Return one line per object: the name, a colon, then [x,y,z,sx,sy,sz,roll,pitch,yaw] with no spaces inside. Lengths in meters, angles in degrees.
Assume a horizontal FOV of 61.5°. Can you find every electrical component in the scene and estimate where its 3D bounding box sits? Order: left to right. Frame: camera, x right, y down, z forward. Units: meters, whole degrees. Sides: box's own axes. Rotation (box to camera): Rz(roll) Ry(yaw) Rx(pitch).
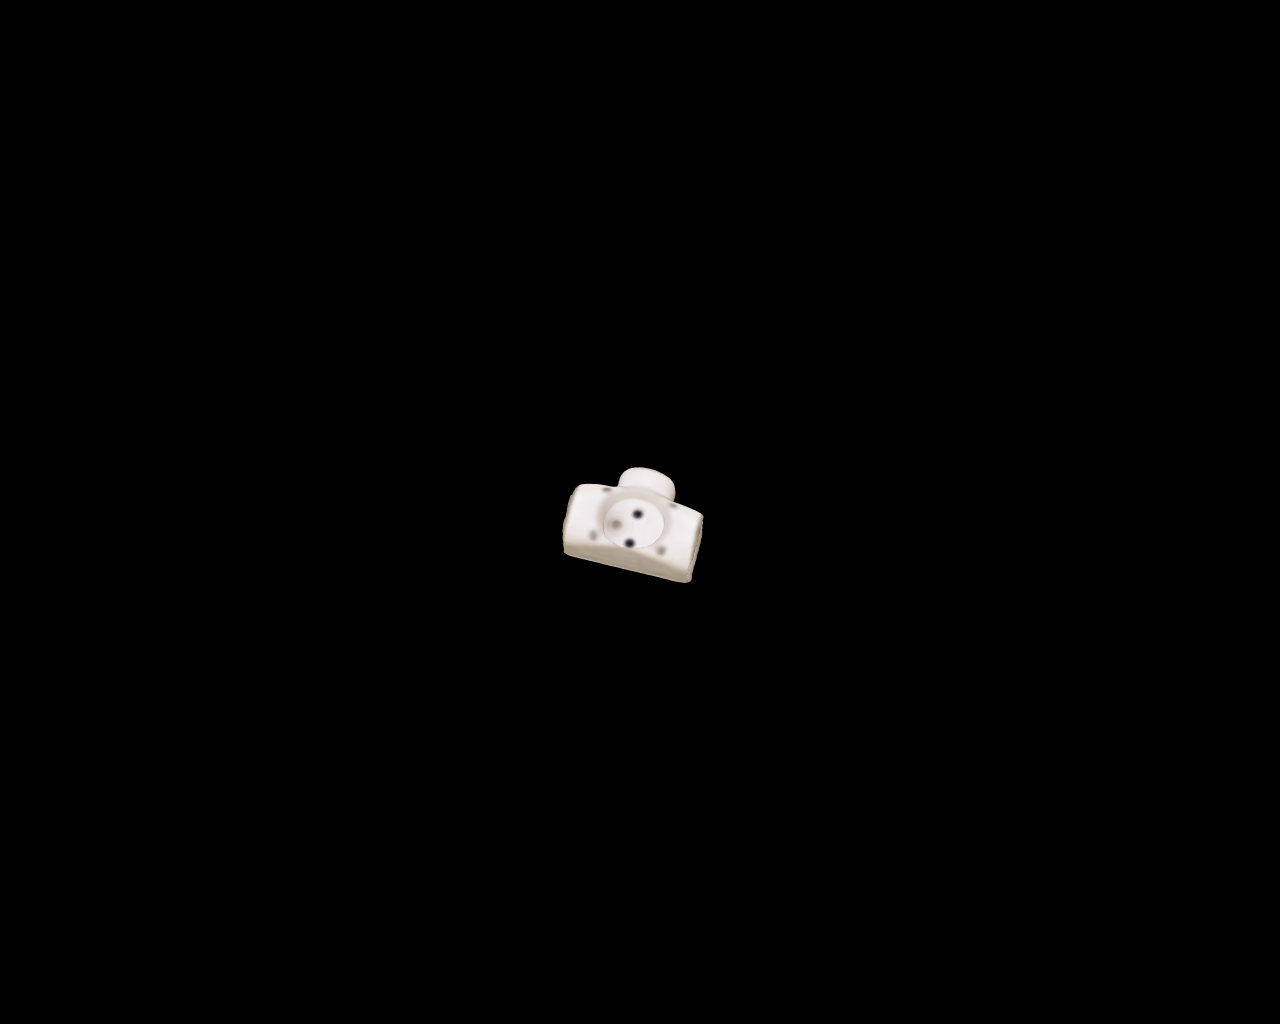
electrical component: [0.001,-0.003,0.650,0.077,0.079,0.044,14,-26,7]
